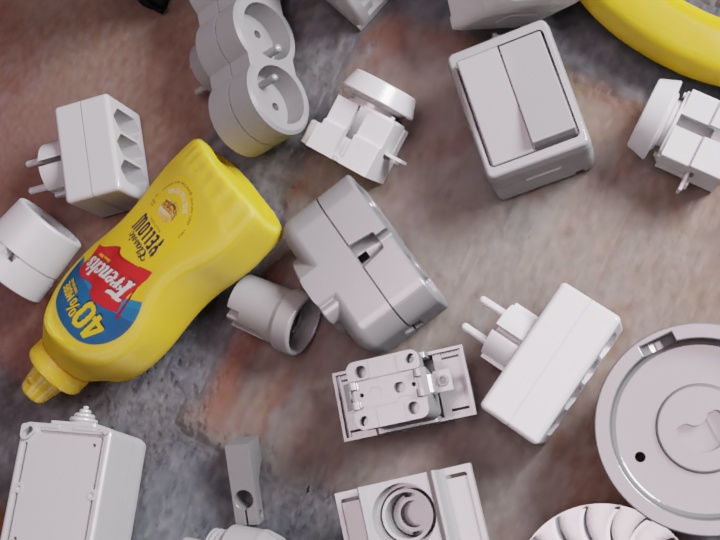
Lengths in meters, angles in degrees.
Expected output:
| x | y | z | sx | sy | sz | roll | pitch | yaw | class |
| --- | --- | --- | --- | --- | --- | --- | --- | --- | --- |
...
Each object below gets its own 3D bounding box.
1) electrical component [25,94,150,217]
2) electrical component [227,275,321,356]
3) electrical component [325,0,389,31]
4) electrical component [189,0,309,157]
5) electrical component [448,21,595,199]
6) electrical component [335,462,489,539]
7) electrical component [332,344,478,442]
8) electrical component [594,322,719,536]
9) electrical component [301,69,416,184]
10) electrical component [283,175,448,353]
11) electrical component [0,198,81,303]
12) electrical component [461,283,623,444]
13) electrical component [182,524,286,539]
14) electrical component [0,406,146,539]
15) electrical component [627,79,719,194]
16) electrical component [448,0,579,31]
| x | y | z | sx | sy | sz | roll | pitch | yaw | class |
| --- | --- | --- | --- | --- | --- | --- | --- | --- | --- |
| -0.185 | -0.070 | 0.708 | 0.077 | 0.047 | 0.065 | -13 | 77 | 13 | electrical component |
| -0.053 | 0.026 | 0.660 | 0.046 | 0.040 | 0.040 | 21 | 87 | 23 | electrical component |
| 0.013 | -0.243 | 0.675 | 0.089 | 0.062 | 0.150 | 44 | 94 | 17 | electrical component |
| -0.084 | -0.137 | 0.691 | 0.074 | 0.052 | 0.138 | -23 | 73 | 38 | electrical component |
| 0.092 | -0.099 | 0.630 | 0.062 | 0.061 | 0.096 | -20 | 76 | 11 | electrical component |
| 0.040 | 0.175 | 0.596 | 0.079 | 0.063 | 0.121 | -15 | 77 | 12 | electrical component |
| 0.022 | 0.070 | 0.619 | 0.081 | 0.064 | 0.042 | -15 | 76 | 13 | electrical component |
| 0.182 | 0.085 | 0.574 | 0.108 | 0.060 | 0.108 | -3 | 80 | 15 | electrical component |
| 0.004 | -0.089 | 0.661 | 0.066 | 0.048 | 0.055 | 30 | 97 | 18 | electrical component |
| 0.000 | 0.000 | 0.642 | 0.059 | 0.054 | 0.095 | -37 | 73 | 7 | electrical component |
| -0.217 | -0.014 | 0.705 | 0.055 | 0.055 | 0.047 | 39 | 88 | 18 | electrical component |
| 0.094 | 0.044 | 0.612 | 0.076 | 0.047 | 0.083 | 34 | 91 | 18 | electrical component |
| -0.077 | 0.173 | 0.640 | 0.062 | 0.043 | 0.043 | 6 | 82 | 17 | electrical component |
| -0.174 | 0.134 | 0.667 | 0.062 | 0.061 | 0.096 | 2 | 73 | 16 | electrical component |
| 0.186 | -0.078 | 0.609 | 0.055 | 0.048 | 0.066 | 26 | 88 | 10 | electrical component |
| 0.085 | -0.195 | 0.627 | 0.061 | 0.062 | 0.096 | -14 | 87 | 57 | electrical component |
